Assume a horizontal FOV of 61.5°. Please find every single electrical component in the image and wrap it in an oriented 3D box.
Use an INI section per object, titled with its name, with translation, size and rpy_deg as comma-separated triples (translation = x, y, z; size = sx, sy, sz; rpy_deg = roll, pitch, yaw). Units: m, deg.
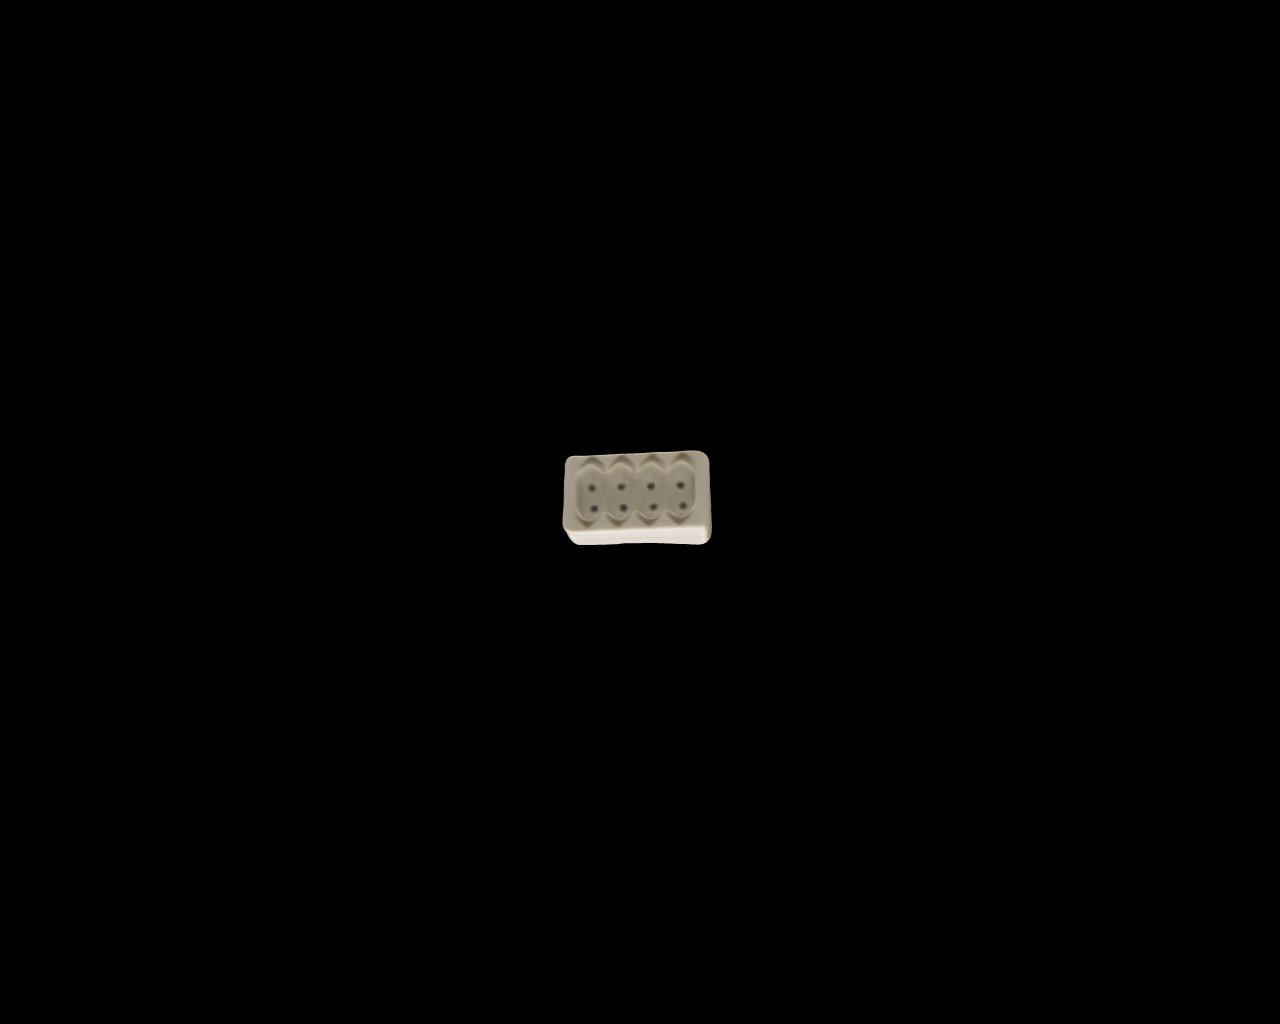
[electrical component]
translation = 0.001, -0.003, 0.650
size = 0.083, 0.047, 0.075
rpy_deg = -1, -15, 5
